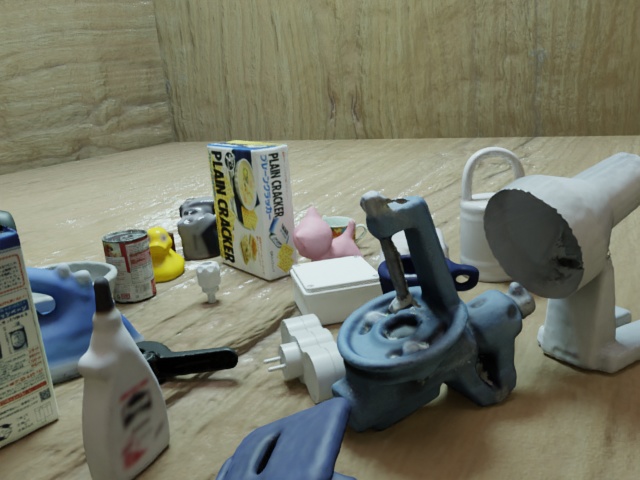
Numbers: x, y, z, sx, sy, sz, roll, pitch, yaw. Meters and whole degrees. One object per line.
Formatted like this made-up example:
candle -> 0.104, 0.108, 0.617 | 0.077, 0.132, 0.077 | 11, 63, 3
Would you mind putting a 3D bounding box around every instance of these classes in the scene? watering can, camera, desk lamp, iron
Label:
watering can -> 0.264, -0.041, 0.858 | 0.101, 0.194, 0.172 | -10, 17, -18
camera -> -0.204, -0.033, 1.123 | 0.137, 0.101, 0.143 | -6, 16, -6
desk lamp -> 0.277, 0.023, 0.601 | 0.204, 0.214, 0.117 | -13, 18, -28
iron -> -0.345, 0.090, 0.664 | 0.259, 0.141, 0.118 | -11, 17, -20

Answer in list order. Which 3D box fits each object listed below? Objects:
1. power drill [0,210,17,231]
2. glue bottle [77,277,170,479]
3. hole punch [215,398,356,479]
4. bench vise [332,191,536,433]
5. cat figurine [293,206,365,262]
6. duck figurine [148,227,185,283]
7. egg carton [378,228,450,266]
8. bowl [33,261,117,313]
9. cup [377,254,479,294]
power drill -> -0.505, 0.047, 0.733 | 0.230, 0.208, 0.075 | -17, 21, -38
glue bottle -> -0.169, 0.114, 0.478 | 0.037, 0.173, 0.078 | 2, 17, 21
hole punch -> -0.027, 0.168, 0.401 | 0.101, 0.091, 0.109 | -1, 17, 13
bench vise -> 0.099, 0.053, 0.533 | 0.208, 0.220, 0.121 | -17, 20, -37
cat figurine -> 0.008, 0.003, 0.911 | 0.128, 0.118, 0.067 | -14, 19, -31
duck figurine -> -0.278, 0.018, 0.994 | 0.077, 0.086, 0.104 | -7, 16, -8
egg carton -> 0.144, 0.028, 0.876 | 0.107, 0.069, 0.150 | -2, 16, 8
bowl -> -0.364, 0.088, 0.796 | 0.167, 0.075, 0.167 | -4, 16, 1
cup -> 0.130, 0.072, 0.684 | 0.117, 0.095, 0.092 | -2, 16, 8
